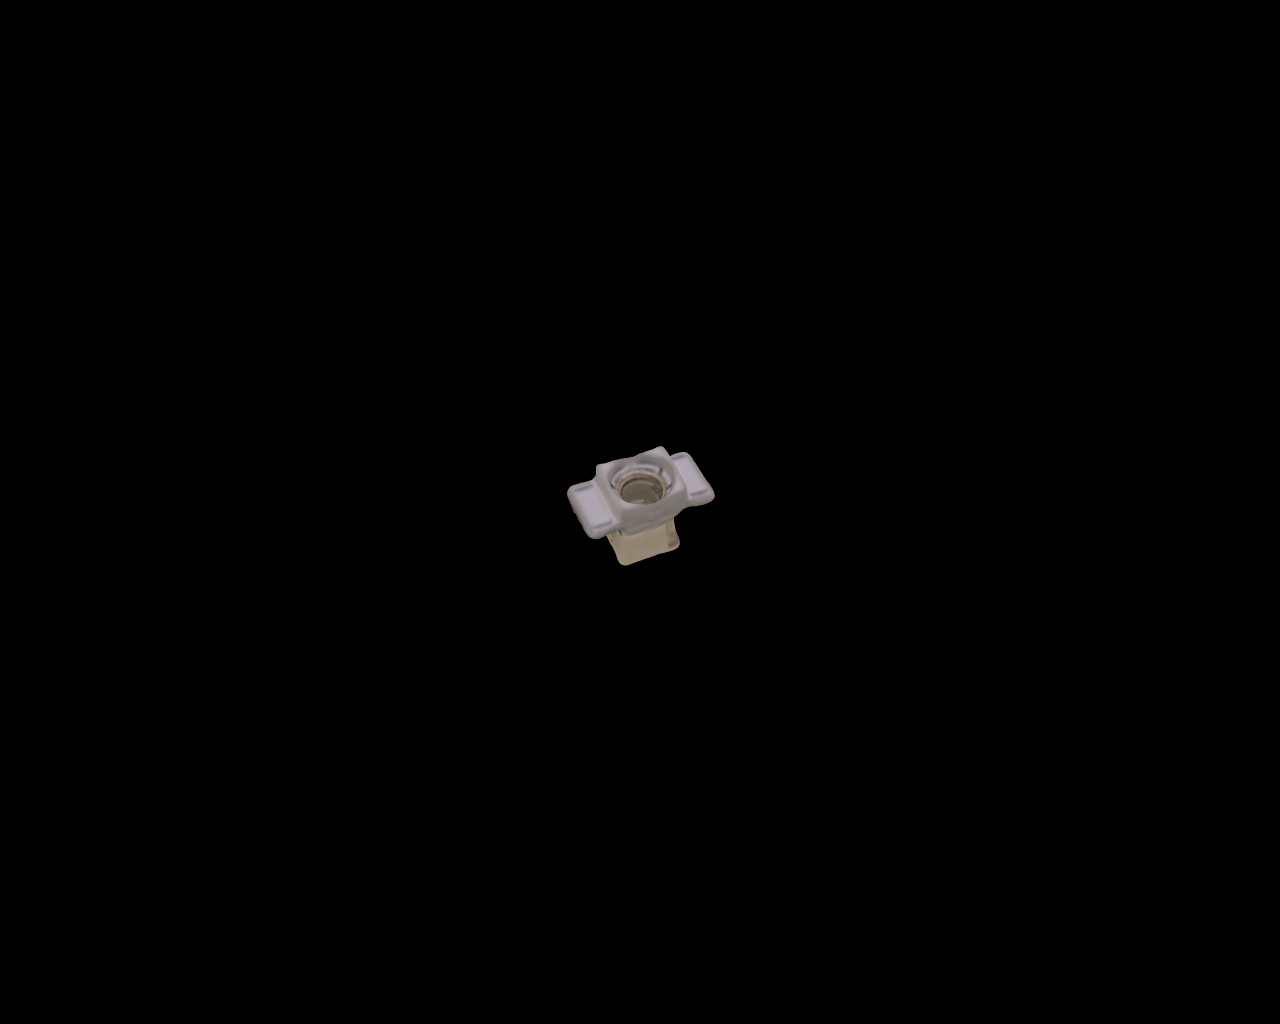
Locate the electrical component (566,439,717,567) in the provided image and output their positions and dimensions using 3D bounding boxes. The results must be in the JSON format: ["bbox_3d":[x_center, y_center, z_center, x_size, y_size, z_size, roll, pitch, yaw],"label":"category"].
[{"bbox_3d":[0.001,-0.003,0.650,0.081,0.042,0.063,-17,-39,-14],"label":"electrical component"}]
